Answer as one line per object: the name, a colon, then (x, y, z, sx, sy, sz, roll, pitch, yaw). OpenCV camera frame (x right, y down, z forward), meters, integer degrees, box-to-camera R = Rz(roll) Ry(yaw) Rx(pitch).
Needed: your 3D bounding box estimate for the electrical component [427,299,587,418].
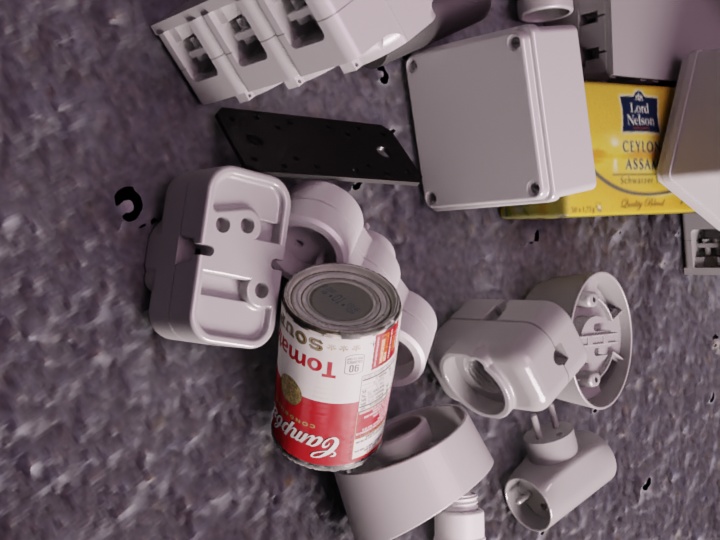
electrical component: (0.092, 0.058, 0.710, 0.059, 0.095, 0.053, -43, 115, -30)

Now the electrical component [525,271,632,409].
electrical component: (0.162, 0.050, 0.785, 0.099, 0.064, 0.099, 0, 90, -38)

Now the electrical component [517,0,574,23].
electrical component: (0.133, -0.207, 0.782, 0.040, 0.040, 0.046, -3, 87, -38)

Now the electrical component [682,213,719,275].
electrical component: (0.354, -0.032, 0.883, 0.089, 0.150, 0.061, -10, 96, -38)

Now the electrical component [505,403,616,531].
electrical component: (0.141, 0.136, 0.781, 0.077, 0.044, 0.079, -26, 105, -36)

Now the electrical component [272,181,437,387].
electrical component: (0.000, 0.000, 0.668, 0.138, 0.052, 0.073, 54, 34, -24)

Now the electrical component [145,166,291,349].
electrical component: (-0.081, -0.006, 0.597, 0.054, 0.059, 0.095, 12, 82, -38)

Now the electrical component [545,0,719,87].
electrical component: (0.218, -0.185, 0.833, 0.150, 0.062, 0.089, -3, 92, -38)

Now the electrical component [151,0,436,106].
electrical component: (-0.031, -0.141, 0.580, 0.089, 0.150, 0.061, -44, 114, -30)

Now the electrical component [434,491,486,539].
electrical component: (0.067, 0.163, 0.729, 0.035, 0.035, 0.061, 2, 86, -38)

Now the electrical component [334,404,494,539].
electrical component: (0.033, 0.127, 0.665, 0.099, 0.099, 0.064, -29, 101, -35)

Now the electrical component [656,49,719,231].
electrical component: (0.281, -0.094, 0.800, 0.109, 0.056, 0.108, 29, 71, -38)

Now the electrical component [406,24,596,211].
electrical component: (0.091, -0.098, 0.703, 0.056, 0.109, 0.108, -14, 98, -40)
